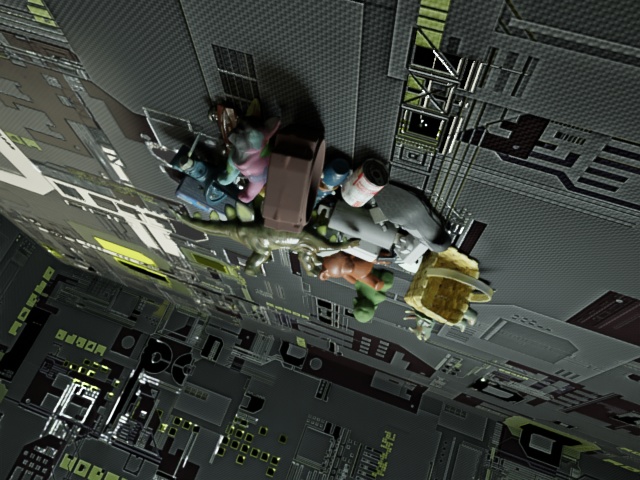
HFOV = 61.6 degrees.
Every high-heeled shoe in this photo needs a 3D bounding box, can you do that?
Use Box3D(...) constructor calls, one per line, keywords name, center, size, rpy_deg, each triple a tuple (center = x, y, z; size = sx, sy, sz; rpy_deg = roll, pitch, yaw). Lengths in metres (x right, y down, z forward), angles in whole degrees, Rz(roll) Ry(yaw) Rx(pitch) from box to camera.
Box3D(name="high-heeled shoe", center=(0.216, -0.062, 1.267), size=(0.248, 0.086, 0.145), rpy_deg=(46, -167, -2))

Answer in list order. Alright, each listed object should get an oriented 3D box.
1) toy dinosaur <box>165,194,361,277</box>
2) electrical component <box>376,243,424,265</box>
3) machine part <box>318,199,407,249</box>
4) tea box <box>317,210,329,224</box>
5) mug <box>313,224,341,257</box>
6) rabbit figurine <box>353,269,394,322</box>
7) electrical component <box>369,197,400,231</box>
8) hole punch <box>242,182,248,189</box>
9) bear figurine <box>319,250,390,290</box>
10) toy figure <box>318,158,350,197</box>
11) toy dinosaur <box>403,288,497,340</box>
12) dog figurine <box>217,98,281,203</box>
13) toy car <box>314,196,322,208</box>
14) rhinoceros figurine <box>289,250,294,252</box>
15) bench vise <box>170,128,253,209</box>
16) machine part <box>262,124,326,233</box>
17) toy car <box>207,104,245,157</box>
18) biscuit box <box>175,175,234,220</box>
Box3D(name="toy dinosaur", center=(-0.133, -0.019, 1.299), size=(0.472, 0.105, 0.198), rpy_deg=(2, 115, -3))
Box3D(name="electrical component", center=(0.209, 0.034, 1.424), size=(0.119, 0.048, 0.074), rpy_deg=(-1, 157, -1))
Box3D(name="machine part", center=(0.111, -0.041, 1.356), size=(0.243, 0.079, 0.079), rpy_deg=(22, 158, 4))
Box3D(name="tea box", center=(-0.003, -0.019, 1.518), size=(0.098, 0.068, 0.169), rpy_deg=(13, 157, 19))
Box3D(name="mug", center=(-0.003, -0.004, 1.390), size=(0.107, 0.081, 0.109), rpy_deg=(-4, 133, 12))
Box3D(name="rabbit figurine", center=(0.144, 0.181, 1.703), size=(0.121, 0.170, 0.159), rpy_deg=(21, 157, 3))
Box3D(name="electrical component", center=(0.154, -0.067, 1.289), size=(0.063, 0.021, 0.094), rpy_deg=(-17, 105, 31))
Box3D(name="hole punch", center=(-0.156, -0.105, 1.457), size=(0.115, 0.092, 0.142), rpy_deg=(65, 155, 5))
Box3D(name="bear figurine", center=(0.095, 0.072, 1.515), size=(0.132, 0.120, 0.195), rpy_deg=(19, -173, 33))
Box3D(name="toy figure", center=(0.025, -0.141, 1.234), size=(0.064, 0.058, 0.154), rpy_deg=(28, 160, -9))
Box3D(name="toy dinosaur", center=(0.363, 0.169, 1.563), size=(0.192, 0.131, 0.404), rpy_deg=(20, 151, 5))
Box3D(name="dog figurine", center=(-0.128, -0.196, 1.170), size=(0.109, 0.191, 0.219), rpy_deg=(45, 131, 23))
Box3D(name="toy car", center=(-0.082, -0.106, 1.353), size=(0.161, 0.103, 0.109), rpy_deg=(30, 155, -24))
Box3D(name="rhinoceros figurine", center=(-0.100, -0.003, 1.638), size=(0.190, 0.073, 0.112), rpy_deg=(18, 156, 11))
Box3D(name="bench vise", center=(-0.256, -0.147, 1.368), size=(0.241, 0.129, 0.223), rpy_deg=(35, 169, 15))
Box3D(name="machine part", center=(-0.048, -0.127, 1.101), size=(0.087, 0.201, 0.201), rpy_deg=(11, -159, 5))
Box3D(name="toy car", center=(-0.199, -0.236, 1.234), size=(0.089, 0.053, 0.202), rpy_deg=(21, 159, 12))
Box3D(name="biscuit box", center=(-0.327, -0.118, 1.600), size=(0.202, 0.063, 0.059), rpy_deg=(28, 158, -13))
